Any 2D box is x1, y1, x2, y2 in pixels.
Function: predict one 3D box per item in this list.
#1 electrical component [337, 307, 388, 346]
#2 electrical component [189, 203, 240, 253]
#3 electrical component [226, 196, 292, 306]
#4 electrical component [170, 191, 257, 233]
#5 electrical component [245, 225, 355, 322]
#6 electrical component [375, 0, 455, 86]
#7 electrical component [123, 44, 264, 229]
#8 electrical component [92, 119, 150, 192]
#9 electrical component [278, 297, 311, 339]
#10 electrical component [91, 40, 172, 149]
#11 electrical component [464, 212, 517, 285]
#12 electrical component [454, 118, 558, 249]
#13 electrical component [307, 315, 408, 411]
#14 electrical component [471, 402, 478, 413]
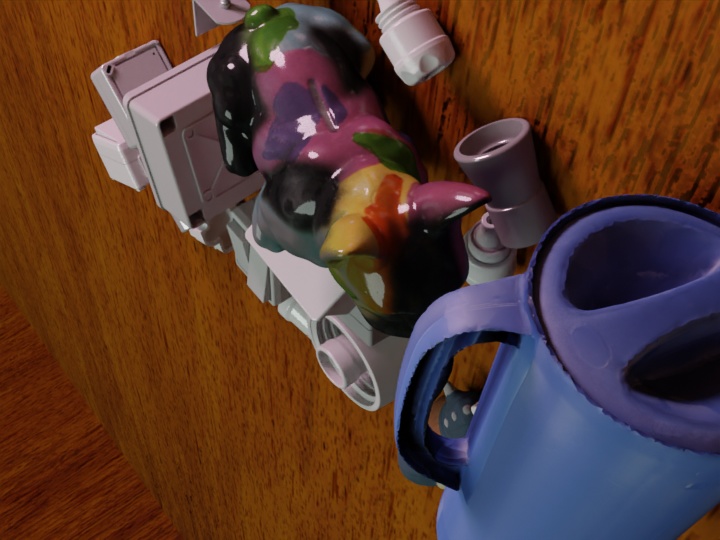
[{"bbox_3d":[0.000,0.000,0.819,0.083,0.047,0.075,41,147,36],"label":"electrical component"},{"bbox_3d":[-0.147,-0.060,1.036,0.057,0.058,0.078,28,144,47],"label":"electrical component"},{"bbox_3d":[-0.075,-0.016,0.935,0.061,0.061,0.096,47,156,25],"label":"electrical component"},{"bbox_3d":[-0.135,-0.077,0.940,0.059,0.054,0.095,61,-160,-7],"label":"electrical component"},{"bbox_3d":[-0.019,-0.024,0.770,0.099,0.099,0.048,50,-159,19],"label":"electrical component"},{"bbox_3d":[0.025,-0.136,0.602,0.061,0.035,0.035,59,158,1],"label":"electrical component"},{"bbox_3d":[-0.116,-0.106,0.840,0.056,0.109,0.108,35,149,38],"label":"electrical component"},{"bbox_3d":[-0.227,-0.126,1.107,0.096,0.062,0.061,23,140,55],"label":"electrical component"},{"bbox_3d":[-0.045,0.039,0.976,0.046,0.040,0.040,43,154,22],"label":"electrical component"},{"bbox_3d":[-0.202,-0.157,1.013,0.096,0.062,0.061,63,158,-13],"label":"electrical component"},{"bbox_3d":[0.078,-0.014,0.646,0.035,0.035,0.061,47,164,24],"label":"electrical component"},{"bbox_3d":[0.084,-0.045,0.594,0.044,0.044,0.065,19,141,57],"label":"electrical component"},{"bbox_3d":[-0.001,0.066,0.889,0.108,0.060,0.108,45,155,28],"label":"electrical component"},{"bbox_3d":[0.127,0.115,0.703,0.099,0.048,0.100,62,157,-10],"label":"electrical component"}]
